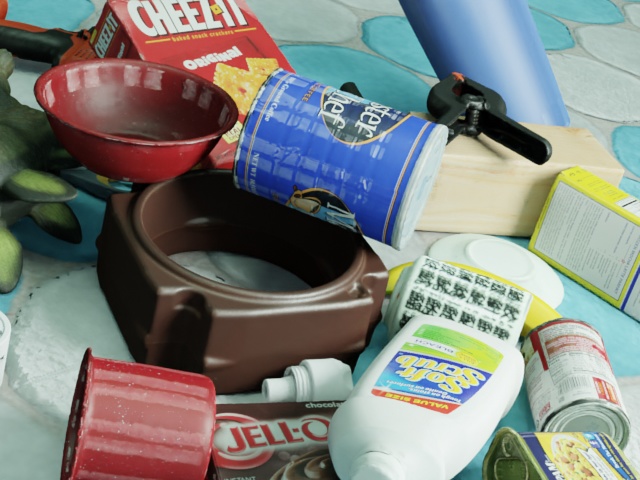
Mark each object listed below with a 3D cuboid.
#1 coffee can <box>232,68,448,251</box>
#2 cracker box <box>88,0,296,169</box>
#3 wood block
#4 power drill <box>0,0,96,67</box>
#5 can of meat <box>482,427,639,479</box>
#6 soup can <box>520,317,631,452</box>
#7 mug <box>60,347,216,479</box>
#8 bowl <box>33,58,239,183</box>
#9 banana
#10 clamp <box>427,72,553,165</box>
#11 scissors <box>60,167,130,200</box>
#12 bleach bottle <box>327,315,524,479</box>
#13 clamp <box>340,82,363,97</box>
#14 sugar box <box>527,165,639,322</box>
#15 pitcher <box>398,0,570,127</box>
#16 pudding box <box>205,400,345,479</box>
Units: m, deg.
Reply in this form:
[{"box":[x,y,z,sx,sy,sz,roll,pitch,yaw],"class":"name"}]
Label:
[{"box":[0.016,-0.064,0.834,0.140,0.103,0.102,21,31,11],"class":"coffee can"},{"box":[-0.103,-0.150,1.054,0.163,0.072,0.214,-17,65,-41],"class":"cracker box"},{"box":[0.185,-0.063,1.082,0.205,0.090,0.091,3,32,-19],"class":"wood block"},{"box":[-0.300,-0.232,1.185,0.187,0.057,0.184,16,31,3],"class":"power drill"},{"box":[0.171,0.175,0.721,0.083,0.057,0.102,3,33,-22],"class":"can of meat"},{"box":[0.193,0.116,0.815,0.068,0.068,0.102,11,31,-6],"class":"soup can"},{"box":[-0.113,0.129,0.658,0.081,0.093,0.117,11,61,-15],"class":"mug"},{"box":[-0.149,-0.091,0.857,0.162,0.055,0.162,9,29,-6],"class":"bowl"},{"box":[0.137,0.056,0.925,0.198,0.037,0.069,15,59,6],"class":"banana"},{"box":[0.157,-0.117,1.029,0.120,0.039,0.171,14,31,-4],"class":"clamp"},{"box":[-0.236,-0.054,0.964,0.201,0.016,0.096,-13,40,-36],"class":"scissors"},{"box":[0.070,0.117,0.699,0.102,0.068,0.250,21,15,11],"class":"bleach bottle"},{"box":[0.055,-0.121,1.174,0.165,0.036,0.209,27,30,21],"class":"clamp"},{"box":[0.288,0.012,1.000,0.176,0.093,0.048,35,37,29],"class":"sugar box"},{"box":[0.186,-0.216,1.184,0.149,0.243,0.145,-28,9,-11],"class":"pitcher"},{"box":[-0.021,0.147,0.702,0.113,0.039,0.090,3,31,-20],"class":"pudding box"}]
